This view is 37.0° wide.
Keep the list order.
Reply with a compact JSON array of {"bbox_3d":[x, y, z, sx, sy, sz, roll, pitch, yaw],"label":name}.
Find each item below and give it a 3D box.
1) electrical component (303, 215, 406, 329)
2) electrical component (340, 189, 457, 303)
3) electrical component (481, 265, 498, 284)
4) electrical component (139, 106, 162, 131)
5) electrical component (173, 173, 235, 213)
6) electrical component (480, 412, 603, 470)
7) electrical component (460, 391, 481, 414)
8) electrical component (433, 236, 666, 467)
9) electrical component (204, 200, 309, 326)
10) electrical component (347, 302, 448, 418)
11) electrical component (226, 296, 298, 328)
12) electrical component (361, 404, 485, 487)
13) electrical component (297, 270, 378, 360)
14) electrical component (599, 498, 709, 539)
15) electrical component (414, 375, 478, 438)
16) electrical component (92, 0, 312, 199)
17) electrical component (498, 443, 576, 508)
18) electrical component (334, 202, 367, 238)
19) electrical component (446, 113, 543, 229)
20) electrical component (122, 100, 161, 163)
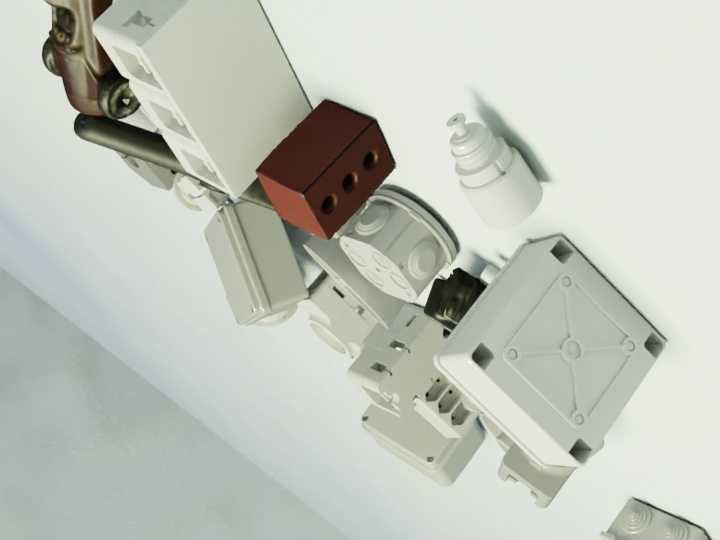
[{"bbox_3d":[0.000,0.000,0.897,0.099,0.064,0.099,36,162,13],"label":"electrical component"},{"bbox_3d":[0.029,-0.018,0.813,0.080,0.051,0.080,36,163,13],"label":"electrical component"},{"bbox_3d":[0.112,0.019,0.757,0.061,0.035,0.035,38,163,17],"label":"electrical component"},{"bbox_3d":[-0.142,-0.142,0.860,0.089,0.055,0.050,29,160,33],"label":"electrical component"},{"bbox_3d":[-0.153,-0.083,1.049,0.066,0.048,0.055,46,155,-18],"label":"electrical component"},{"bbox_3d":[0.157,0.143,0.952,0.099,0.064,0.099,46,172,9],"label":"electrical component"},{"bbox_3d":[0.110,0.107,0.982,0.035,0.035,0.061,35,160,18],"label":"electrical component"},{"bbox_3d":[0.123,0.053,0.695,0.109,0.108,0.056,44,160,-11],"label":"electrical component"},{"bbox_3d":[-0.102,-0.008,1.038,0.108,0.056,0.109,69,162,3],"label":"electrical component"},{"bbox_3d":[0.037,0.079,0.971,0.056,0.089,0.050,18,152,51],"label":"electrical component"},{"bbox_3d":[-0.101,0.016,1.128,0.080,0.080,0.051,37,157,11],"label":"electrical component"},{"bbox_3d":[0.067,0.168,1.151,0.113,0.078,0.057,27,162,37],"label":"electrical component"},{"bbox_3d":[-0.014,0.047,1.056,0.089,0.055,0.050,44,163,-12],"label":"electrical component"},{"bbox_3d":[0.280,0.260,0.976,0.100,0.048,0.099,17,151,53],"label":"electrical component"},{"bbox_3d":[0.071,0.125,1.084,0.083,0.047,0.076,43,163,-7],"label":"electrical component"},{"bbox_3d":[-0.105,-0.136,0.739,0.062,0.089,0.150,28,159,35],"label":"electrical component"},{"bbox_3d":[0.157,0.138,0.864,0.050,0.089,0.055,36,162,16],"label":"electrical component"},{"bbox_3d":[-0.044,-0.076,0.830,0.076,0.047,0.083,23,156,44],"label":"electrical component"},{"bbox_3d":[0.076,-0.059,0.631,0.040,0.040,0.078,15,149,55],"label":"electrical component"},{"bbox_3d":[-0.203,-0.132,1.018,0.047,0.055,0.055,30,160,20],"label":"electrical component"}]
